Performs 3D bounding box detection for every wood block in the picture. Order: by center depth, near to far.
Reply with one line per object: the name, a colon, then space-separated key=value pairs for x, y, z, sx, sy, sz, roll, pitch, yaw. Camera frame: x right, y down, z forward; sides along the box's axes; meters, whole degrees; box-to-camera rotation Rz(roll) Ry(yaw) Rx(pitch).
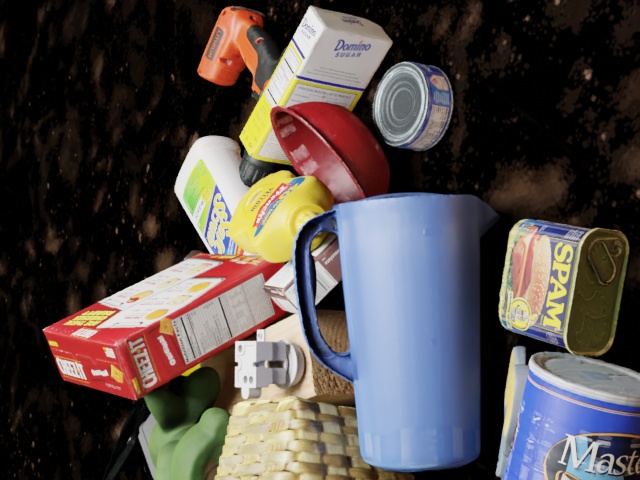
wood block: x=-0.035 y=0.146 z=1.144 sx=0.207 sy=0.090 sz=0.090 roll=-30 pitch=63 yaw=49

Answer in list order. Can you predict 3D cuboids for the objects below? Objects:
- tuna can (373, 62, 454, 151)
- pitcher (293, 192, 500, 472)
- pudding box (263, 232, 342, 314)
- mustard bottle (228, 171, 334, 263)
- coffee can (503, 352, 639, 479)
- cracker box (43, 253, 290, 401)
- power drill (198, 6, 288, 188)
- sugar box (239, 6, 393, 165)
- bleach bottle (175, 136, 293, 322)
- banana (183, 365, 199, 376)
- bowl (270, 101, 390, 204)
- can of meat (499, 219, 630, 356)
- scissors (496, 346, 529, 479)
tuna can: x=0.090 y=-0.132 z=1.051 sx=0.086 sy=0.033 sz=0.086 roll=-8 pitch=80 yaw=53
pitcher: x=0.073 y=0.079 z=0.959 sx=0.149 sy=0.144 sz=0.243 roll=-4 pitch=88 yaw=40
pudding box: x=0.002 y=0.024 z=1.069 sx=0.113 sy=0.039 sz=0.090 roll=-42 pitch=10 yaw=-11
mustard bottle: x=-0.033 y=-0.022 z=1.077 sx=0.096 sy=0.058 sz=0.192 roll=-48 pitch=18 yaw=-7
coffee can: x=0.197 y=0.168 z=0.819 sx=0.103 sy=0.102 sz=0.140 roll=23 pitch=105 yaw=52
cracker box: x=-0.156 y=0.085 z=1.129 sx=0.164 sy=0.213 sz=0.072 roll=1 pitch=114 yaw=52
power drill: x=-0.077 y=-0.178 z=1.265 sx=0.188 sy=0.057 sz=0.185 roll=50 pitch=121 yaw=40
sugar box: x=-0.007 y=-0.159 z=1.136 sx=0.176 sy=0.093 sz=0.048 roll=-59 pitch=43 yaw=30
bleach bottle: x=-0.090 y=-0.008 z=1.260 sx=0.251 sy=0.067 sz=0.103 roll=57 pitch=130 yaw=36
banana: x=-0.124 y=0.134 z=1.286 sx=0.198 sy=0.069 sz=0.037 roll=-42 pitch=30 yaw=59
bowl: x=0.021 y=-0.085 z=1.082 sx=0.055 sy=0.162 sz=0.162 roll=-39 pitch=40 yaw=-12
can of meat: x=0.197 y=0.036 z=0.873 sx=0.084 sy=0.057 sz=0.102 roll=15 pitch=99 yaw=56
scissors: x=0.163 y=0.177 z=0.928 sx=0.096 sy=0.016 sz=0.202 roll=-73 pitch=-12 yaw=-53
